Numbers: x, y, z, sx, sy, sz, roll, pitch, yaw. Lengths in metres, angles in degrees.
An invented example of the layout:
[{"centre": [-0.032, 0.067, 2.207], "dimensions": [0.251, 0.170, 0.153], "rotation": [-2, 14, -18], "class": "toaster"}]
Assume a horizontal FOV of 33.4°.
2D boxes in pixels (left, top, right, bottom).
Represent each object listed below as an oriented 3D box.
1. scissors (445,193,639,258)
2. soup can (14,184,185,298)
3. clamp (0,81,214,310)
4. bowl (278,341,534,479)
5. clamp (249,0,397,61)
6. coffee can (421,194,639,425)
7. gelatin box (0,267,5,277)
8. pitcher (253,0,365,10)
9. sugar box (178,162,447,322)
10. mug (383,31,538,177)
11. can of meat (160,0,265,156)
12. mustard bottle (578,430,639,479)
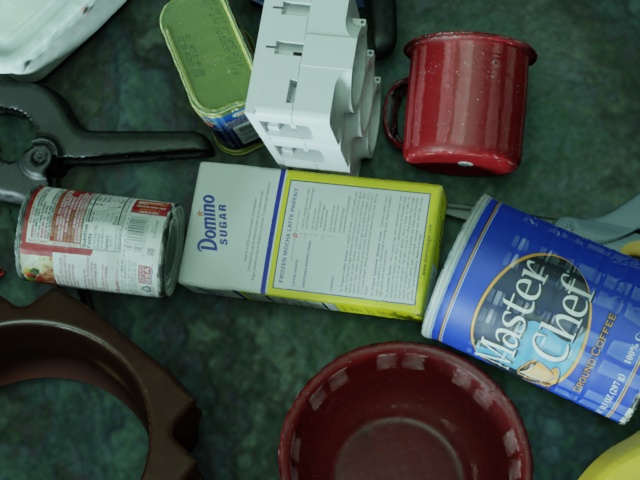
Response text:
[{"centre": [0.188, -0.020, 0.745], "dimensions": [0.202, 0.016, 0.096], "rotation": [26, 81, 13], "class": "scissors"}, {"centre": [-0.150, 0.001, 0.737], "dimensions": [0.102, 0.068, 0.068], "rotation": [7, 79, 3], "class": "soup can"}, {"centre": [-0.206, -0.048, 0.800], "dimensions": [0.210, 0.036, 0.164], "rotation": [27, 82, 9], "class": "clamp"}, {"centre": [0.053, 0.150, 0.694], "dimensions": [0.162, 0.055, 0.162], "rotation": [1, 62, -1], "class": "bowl"}, {"centre": [0.023, -0.225, 0.805], "dimensions": [0.120, 0.039, 0.171], "rotation": [19, 75, 7], "class": "clamp"}, {"centre": [0.150, 0.044, 0.691], "dimensions": [0.140, 0.103, 0.103], "rotation": [24, 82, 13], "class": "coffee can"}, {"centre": [-0.293, 0.020, 0.802], "dimensions": [0.089, 0.030, 0.073], "rotation": [41, 85, 15], "class": "gelatin box"}, {"centre": [0.005, -0.292, 0.740], "dimensions": [0.145, 0.149, 0.242], "rotation": [23, 71, 21], "class": "pitcher"}, {"centre": [-0.005, 0.001, 0.752], "dimensions": [0.176, 0.048, 0.093], "rotation": [7, 78, 16], "class": "sugar box"}, {"centre": [0.091, -0.091, 0.745], "dimensions": [0.117, 0.093, 0.081], "rotation": [0, 81, 40], "class": "mug"}, {"centre": [-0.070, -0.122, 0.772], "dimensions": [0.057, 0.084, 0.102], "rotation": [-24, 75, 2], "class": "can of meat"}, {"centre": [0.244, 0.113, 0.629], "dimensions": [0.096, 0.058, 0.191], "rotation": [42, 86, 3], "class": "mustard bottle"}]
